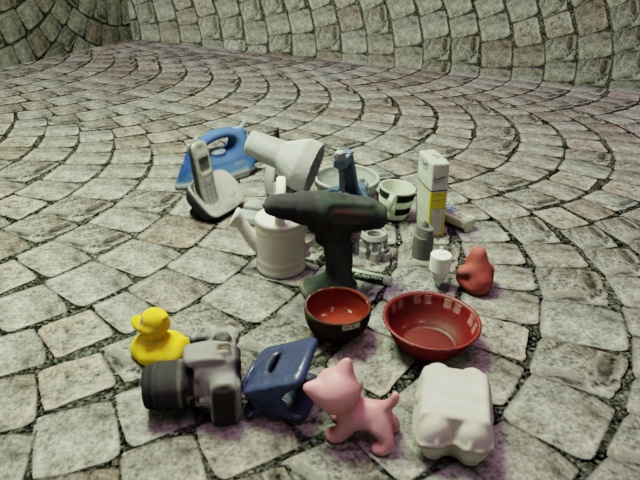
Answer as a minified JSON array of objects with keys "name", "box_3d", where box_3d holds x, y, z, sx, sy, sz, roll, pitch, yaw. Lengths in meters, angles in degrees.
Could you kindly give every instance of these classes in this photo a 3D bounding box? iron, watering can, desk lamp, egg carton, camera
[{"name":"iron","box_3d":[-0.284,-0.233,1.539,0.118,0.141,0.259,25,37,37]},{"name":"watering can","box_3d":[-0.085,-0.029,1.118,0.173,0.194,0.100,-10,31,-19]},{"name":"desk lamp","box_3d":[-0.092,-0.136,1.294,0.203,0.214,0.118,9,30,14]},{"name":"egg carton","box_3d":[0.181,0.232,0.781,0.107,0.069,0.150,6,29,9]},{"name":"camera","box_3d":[-0.181,0.185,0.819,0.137,0.101,0.143,-4,29,-9]}]

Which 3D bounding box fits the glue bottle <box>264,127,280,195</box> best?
[{"name":"glue bottle","box_3d":[-0.107,-0.201,1.454,0.037,0.173,0.078,21,34,32]}]

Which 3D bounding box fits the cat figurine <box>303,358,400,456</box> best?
[{"name":"cat figurine","box_3d":[0.044,0.213,0.760,0.127,0.118,0.067,8,29,12]}]

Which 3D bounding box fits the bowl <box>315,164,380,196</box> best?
[{"name":"bowl","box_3d":[0.065,-0.128,1.430,0.167,0.075,0.167,1,29,0]}]

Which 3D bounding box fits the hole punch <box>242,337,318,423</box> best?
[{"name":"hole punch","box_3d":[-0.056,0.193,0.819,0.101,0.091,0.109,7,29,11]}]

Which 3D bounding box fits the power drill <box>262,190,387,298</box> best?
[{"name":"power drill","box_3d":[0.010,0.004,1.047,0.230,0.208,0.075,-9,30,-18]}]

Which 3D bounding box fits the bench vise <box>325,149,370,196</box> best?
[{"name":"bench vise","box_3d":[0.049,-0.109,1.243,0.121,0.220,0.207,3,29,4]}]

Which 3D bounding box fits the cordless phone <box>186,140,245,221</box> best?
[{"name":"cordless phone","box_3d":[-0.249,-0.152,1.345,0.094,0.185,0.148,14,31,22]}]

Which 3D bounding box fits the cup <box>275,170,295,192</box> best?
[{"name":"cup","box_3d":[-0.059,-0.143,1.431,0.091,0.095,0.118,14,31,22]}]

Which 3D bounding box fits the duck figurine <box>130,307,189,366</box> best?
[{"name":"duck figurine","box_3d":[-0.251,0.147,0.900,0.104,0.086,0.077,10,30,15]}]

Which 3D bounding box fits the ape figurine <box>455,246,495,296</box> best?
[{"name":"ape figurine","box_3d":[0.299,0.053,1.091,0.078,0.092,0.076,0,29,-2]}]
